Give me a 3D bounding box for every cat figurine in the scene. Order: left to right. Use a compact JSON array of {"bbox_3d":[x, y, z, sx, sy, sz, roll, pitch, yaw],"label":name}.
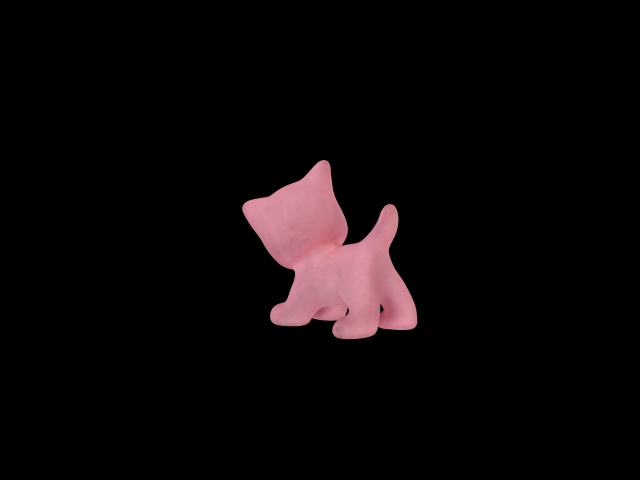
[{"bbox_3d":[0.004,0.001,0.400,0.127,0.118,0.067,2,3,43],"label":"cat figurine"}]
